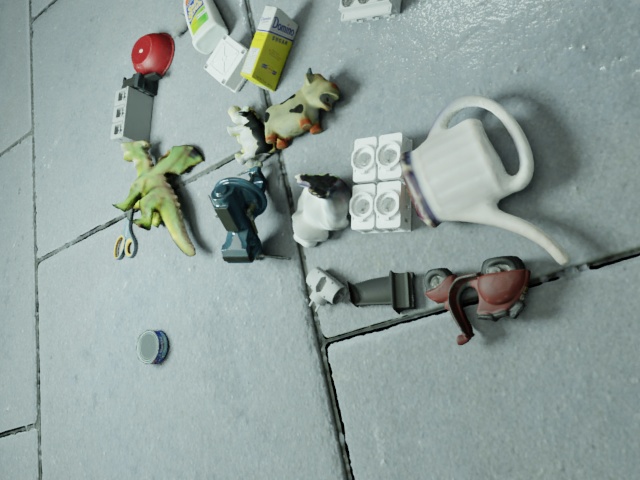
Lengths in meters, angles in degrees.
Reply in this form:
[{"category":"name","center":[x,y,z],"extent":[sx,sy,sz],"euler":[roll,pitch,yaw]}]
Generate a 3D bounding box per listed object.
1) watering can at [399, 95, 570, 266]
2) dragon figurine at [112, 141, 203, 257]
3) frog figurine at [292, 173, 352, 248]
[{"category":"watering can","center":[0.267,-0.088,0.896],"extent":[0.222,0.103,0.353],"euler":[-26,66,26]},{"category":"dragon figurine","center":[-0.399,-0.145,1.345],"extent":[0.414,0.121,0.243],"euler":[31,88,26]},{"category":"frog figurine","center":[0.003,-0.054,1.075],"extent":[0.139,0.124,0.156],"euler":[27,131,36]}]
